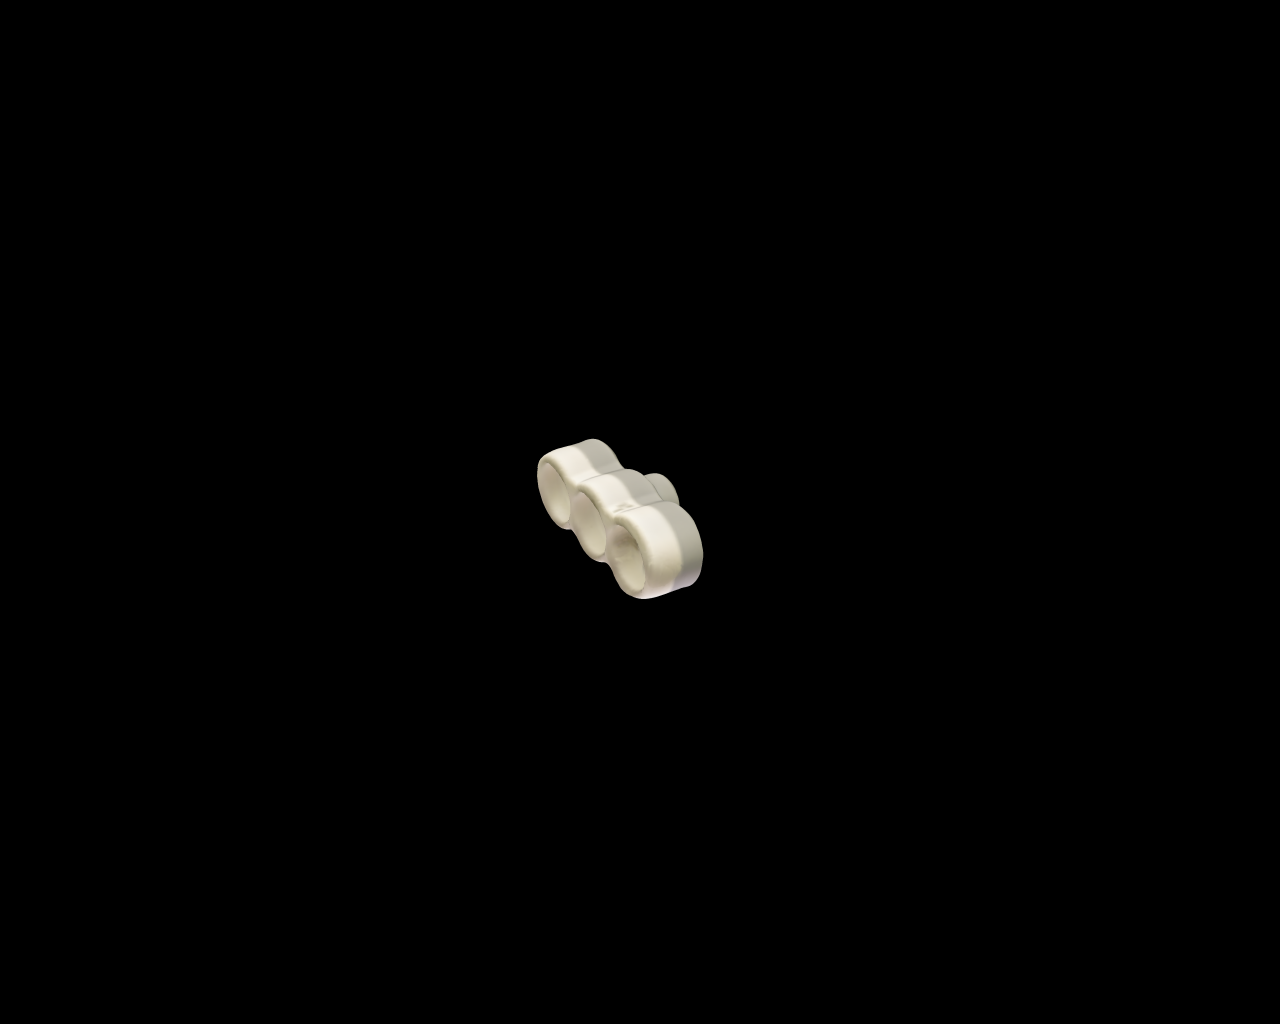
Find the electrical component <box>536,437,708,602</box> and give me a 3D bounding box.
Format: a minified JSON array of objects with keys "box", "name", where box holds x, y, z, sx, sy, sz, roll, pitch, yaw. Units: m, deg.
[{"box":[0.001,-0.003,0.650,0.074,0.052,0.138,-18,36,-27],"name":"electrical component"}]
